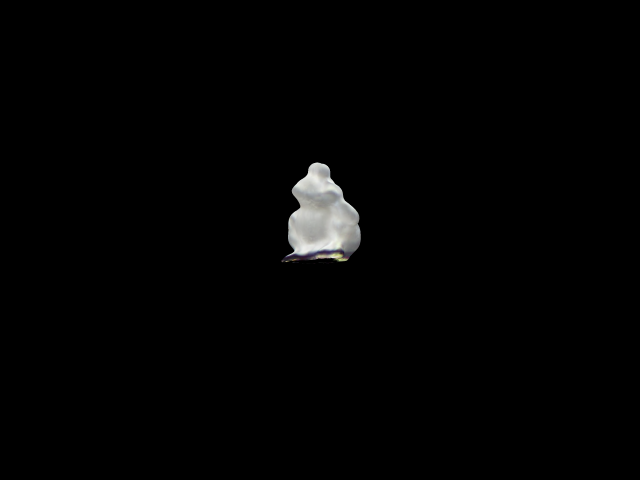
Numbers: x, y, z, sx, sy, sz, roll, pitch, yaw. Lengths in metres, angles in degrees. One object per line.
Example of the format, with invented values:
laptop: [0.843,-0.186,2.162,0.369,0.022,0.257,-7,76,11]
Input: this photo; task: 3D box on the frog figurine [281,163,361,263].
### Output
frog figurine: [0.003,-0.043,0.850,0.122,0.161,0.136,7,-12,-35]
